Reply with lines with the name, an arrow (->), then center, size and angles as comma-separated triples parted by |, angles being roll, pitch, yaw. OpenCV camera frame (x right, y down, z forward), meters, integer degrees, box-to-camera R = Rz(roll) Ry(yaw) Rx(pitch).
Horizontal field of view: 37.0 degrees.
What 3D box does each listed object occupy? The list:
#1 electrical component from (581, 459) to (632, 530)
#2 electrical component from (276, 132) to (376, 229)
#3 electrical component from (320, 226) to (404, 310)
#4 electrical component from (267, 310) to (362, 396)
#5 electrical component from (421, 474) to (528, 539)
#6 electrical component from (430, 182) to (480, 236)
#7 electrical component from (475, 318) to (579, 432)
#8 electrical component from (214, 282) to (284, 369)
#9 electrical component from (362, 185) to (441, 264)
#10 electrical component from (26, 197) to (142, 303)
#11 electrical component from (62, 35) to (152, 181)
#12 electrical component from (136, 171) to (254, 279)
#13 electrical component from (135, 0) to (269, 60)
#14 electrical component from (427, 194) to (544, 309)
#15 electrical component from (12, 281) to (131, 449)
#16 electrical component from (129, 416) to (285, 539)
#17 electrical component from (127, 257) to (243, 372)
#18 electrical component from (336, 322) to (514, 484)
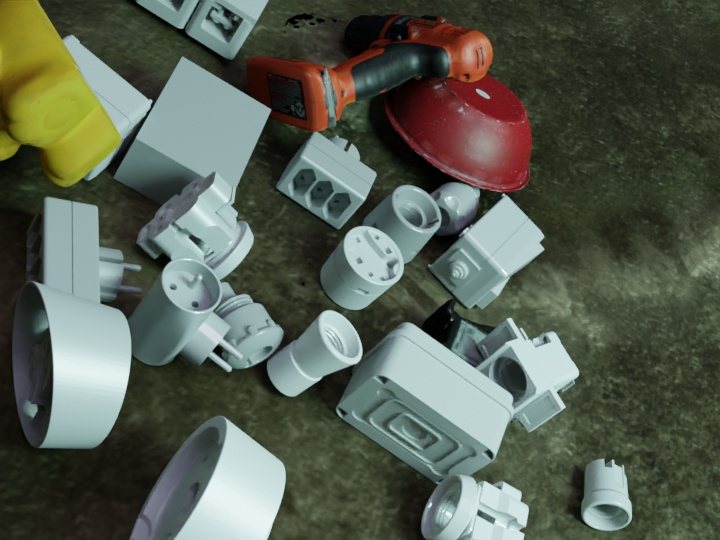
electrical component -> 0.203, 0.184, 0.886 | 0.040, 0.040, 0.046 | 29, 41, -15
electrical component -> -0.023, -0.088, 0.921 | 0.066, 0.047, 0.076 | 34, 44, -10
electrical component -> 0.000, 0.000, 0.873 | 0.055, 0.047, 0.055 | 18, 50, -23
electrical component -> -0.036, 0.064, 0.788 | 0.044, 0.065, 0.044 | 37, 32, -29
electrical component -> 0.082, 0.186, 0.788 | 0.057, 0.058, 0.078 | 31, 51, -15
electrical component -> 0.088, -0.060, 0.980 | 0.043, 0.043, 0.062 | 48, 44, 4
electrical component -> 0.134, 0.079, 0.844 | 0.064, 0.042, 0.081 | -14, 67, -41
electrical component -> -0.089, 0.038, 0.788 | 0.048, 0.048, 0.062 | -16, 62, -41
electrical component -> 0.037, -0.040, 0.928 | 0.055, 0.047, 0.055 | 18, 50, -23
electrical component -> -0.187, 0.001, 0.743 | 0.076, 0.047, 0.083 | 10, 54, -29
electrical component -> -0.217, -0.123, 0.802 | 0.096, 0.061, 0.061 | 39, 45, -4
electrical component -> -0.117, -0.027, 0.798 | 0.057, 0.078, 0.058 | 46, 19, -25
electrical component -> -0.154, -0.263, 0.948 | 0.150, 0.061, 0.089 | 31, 46, -13
electrical component -> 0.111, -0.011, 0.948 | 0.061, 0.061, 0.096 | 46, 45, 3
electrical component -> -0.185, 0.061, 0.666 | 0.064, 0.099, 0.099 | 15, 51, -33
electrical component -> -0.089, 0.152, 0.663 | 0.060, 0.108, 0.108 | 35, 45, -17
electrical component -> -0.116, 0.040, 0.743 | 0.079, 0.077, 0.044 | 39, 45, -5
electrical component -> 0.050, 0.102, 0.813 | 0.113, 0.078, 0.057 | 36, 48, -8
